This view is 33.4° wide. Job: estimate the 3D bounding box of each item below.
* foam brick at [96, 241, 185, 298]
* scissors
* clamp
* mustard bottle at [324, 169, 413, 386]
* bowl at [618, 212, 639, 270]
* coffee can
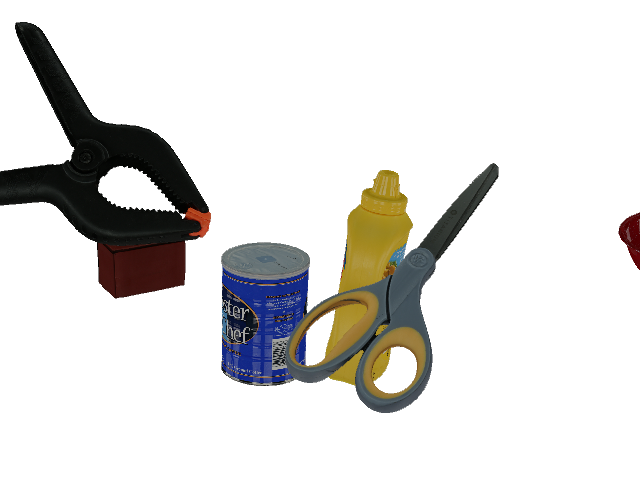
[{"bbox_3d":[-0.182,0.020,1.085,0.078,0.051,0.053,-11,21,-28],"label":"foam brick"},{"bbox_3d":[0.069,0.031,0.660,0.201,0.016,0.096,-35,57,-18],"label":"scissors"},{"bbox_3d":[-0.174,-0.065,0.792,0.210,0.164,0.036,20,-19,-3],"label":"clamp"},{"bbox_3d":[0.047,0.029,0.969,0.058,0.192,0.096,15,21,15],"label":"mustard bottle"},{"bbox_3d":[0.402,0.017,1.145,0.162,0.055,0.162,-3,23,1],"label":"bowl"},{"bbox_3d":[-0.065,0.085,1.253,0.103,0.140,0.103,2,20,-1],"label":"coffee can"}]
